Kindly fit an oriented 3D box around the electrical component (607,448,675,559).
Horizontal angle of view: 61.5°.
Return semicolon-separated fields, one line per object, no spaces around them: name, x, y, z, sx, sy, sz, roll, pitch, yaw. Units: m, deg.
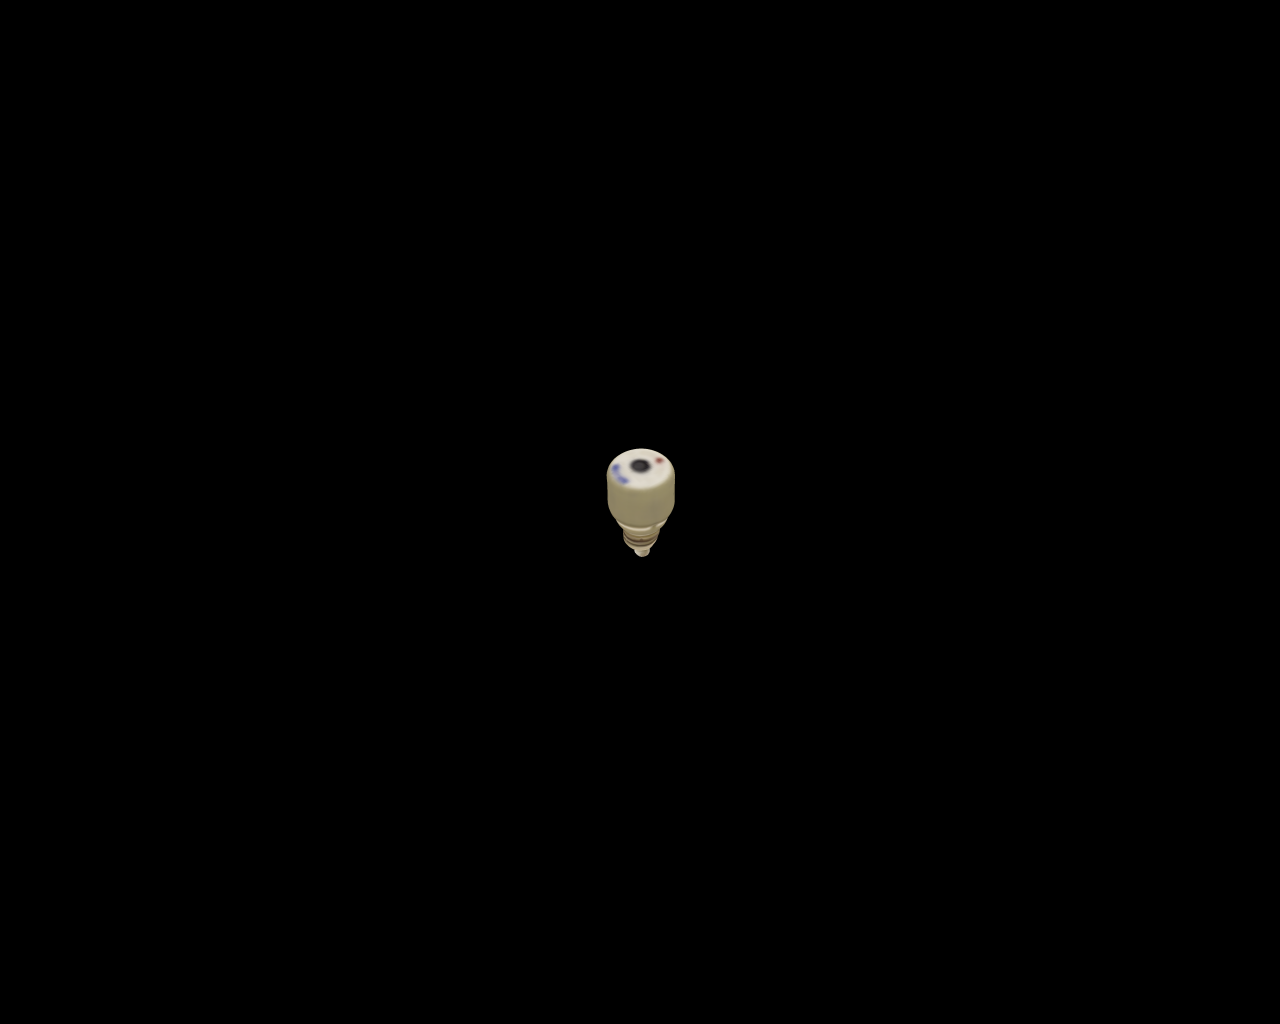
electrical component;0.001;-0.003;0.650;0.040;0.078;0.040;0;44;0
